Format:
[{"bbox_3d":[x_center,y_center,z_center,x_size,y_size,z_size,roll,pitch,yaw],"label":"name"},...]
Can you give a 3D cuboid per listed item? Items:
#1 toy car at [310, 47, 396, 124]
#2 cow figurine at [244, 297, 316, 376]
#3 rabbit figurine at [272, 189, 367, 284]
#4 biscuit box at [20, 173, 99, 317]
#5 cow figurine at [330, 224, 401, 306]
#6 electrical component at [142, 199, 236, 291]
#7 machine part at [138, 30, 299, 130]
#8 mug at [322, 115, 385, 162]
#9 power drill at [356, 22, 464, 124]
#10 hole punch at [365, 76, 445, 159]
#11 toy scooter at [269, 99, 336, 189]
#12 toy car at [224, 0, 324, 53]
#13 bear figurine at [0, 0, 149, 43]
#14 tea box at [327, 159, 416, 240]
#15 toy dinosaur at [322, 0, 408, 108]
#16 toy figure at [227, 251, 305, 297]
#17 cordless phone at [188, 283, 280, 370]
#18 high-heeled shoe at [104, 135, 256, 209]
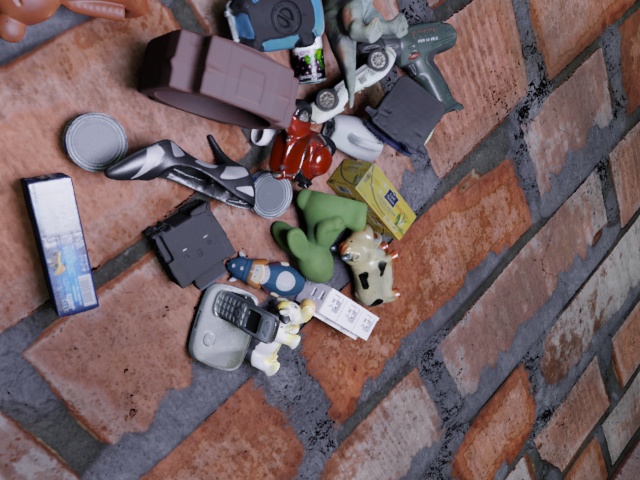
[{"bbox_3d":[0.055,-0.284,0.984,0.202,0.073,0.056,-37,107,-2],"label":"toy car"},{"bbox_3d":[-0.085,0.164,1.006,0.098,0.068,0.167,34,97,-15],"label":"cow figurine"},{"bbox_3d":[-0.002,-0.003,1.009,0.159,0.121,0.170,12,91,-31],"label":"rabbit figurine"},{"bbox_3d":[-0.375,0.007,0.777,0.059,0.063,0.202,-16,111,-33],"label":"biscuit box"},{"bbox_3d":[0.096,0.053,1.116,0.127,0.086,0.194,-20,122,-18],"label":"cow figurine"},{"bbox_3d":[-0.212,0.015,0.902,0.115,0.058,0.134,-36,119,-22],"label":"electrical component"},{"bbox_3d":[-0.149,-0.231,0.795,0.201,0.202,0.087,12,91,-37],"label":"machine part"},{"bbox_3d":[0.064,-0.194,1.026,0.107,0.110,0.080,11,115,-28],"label":"mug"},{"bbox_3d":[0.192,-0.328,1.084,0.232,0.086,0.207,-29,97,-21],"label":"power drill"},{"bbox_3d":[0.153,-0.225,1.009,0.142,0.092,0.116,38,81,-10],"label":"hole punch"},{"bbox_3d":[-0.036,-0.146,0.945,0.135,0.075,0.183,-68,156,-14],"label":"toy scooter"},{"bbox_3d":[-0.081,-0.359,0.875,0.162,0.103,0.109,-23,116,-14],"label":"toy car"},{"bbox_3d":[-0.334,-0.334,0.708,0.196,0.132,0.120,-22,114,-10],"label":"bear figurine"},{"bbox_3d":[0.106,-0.081,1.084,0.068,0.098,0.169,-54,127,-12],"label":"tea box"},{"bbox_3d":[0.066,-0.429,0.919,0.131,0.192,0.404,36,80,-54],"label":"toy dinosaur"},{"bbox_3d":[-0.099,0.064,0.998,0.154,0.058,0.064,19,58,-36],"label":"toy figure"},{"bbox_3d":[-0.136,0.163,0.914,0.088,0.184,0.146,17,91,-42],"label":"cordless phone"},{"bbox_3d":[-0.206,-0.084,0.843,0.249,0.086,0.145,-31,96,-47],"label":"high-heeled shoe"}]
